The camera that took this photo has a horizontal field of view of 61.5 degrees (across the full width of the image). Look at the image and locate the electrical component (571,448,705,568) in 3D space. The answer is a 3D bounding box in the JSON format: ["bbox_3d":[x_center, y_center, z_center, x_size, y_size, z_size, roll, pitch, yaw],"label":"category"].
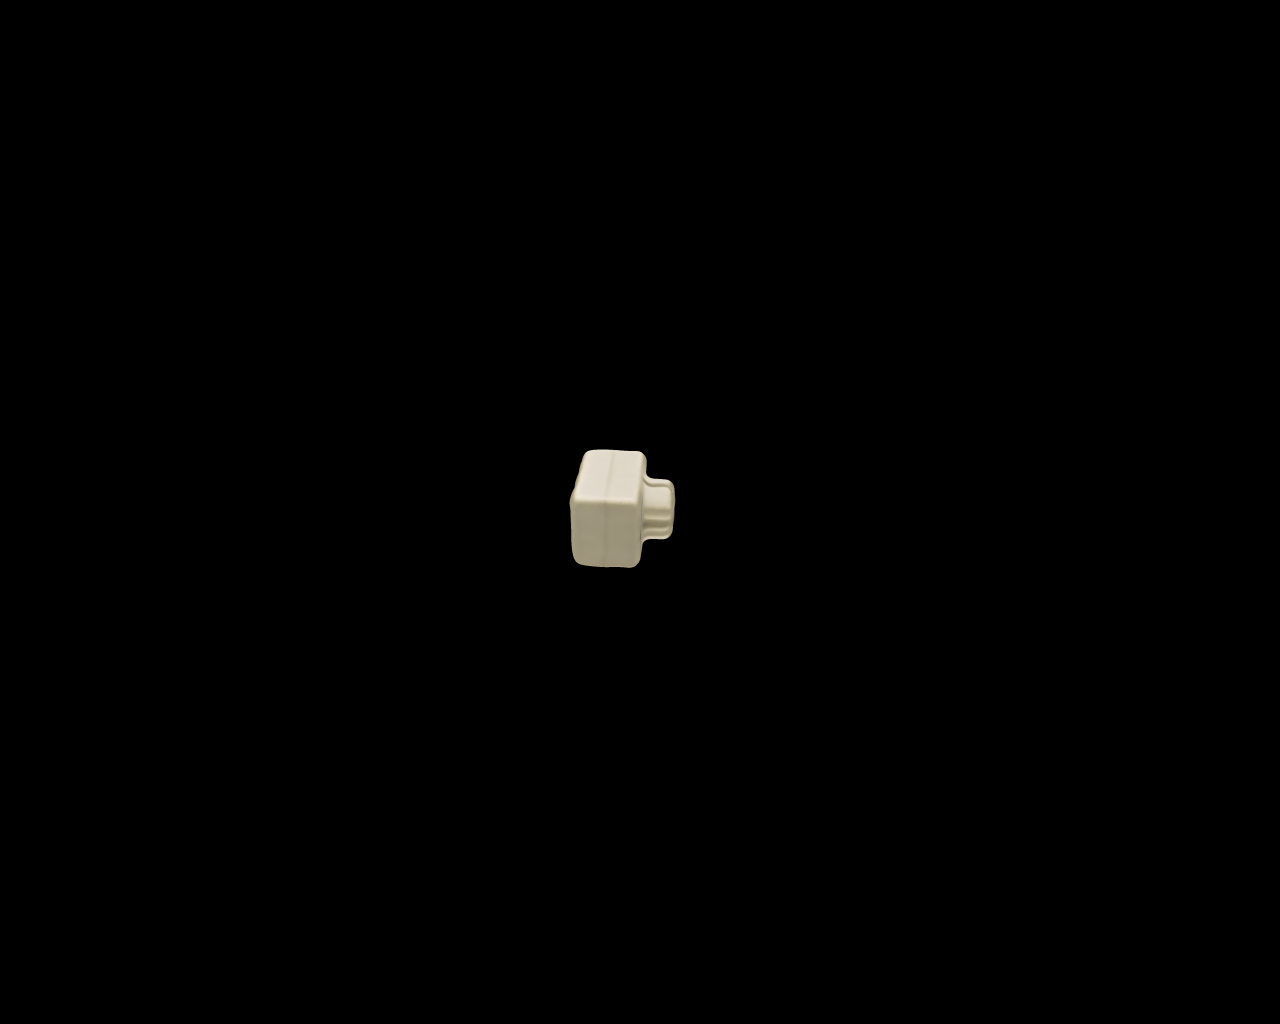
[{"bbox_3d":[0.001,-0.003,0.650,0.077,0.047,0.066,2,31,3],"label":"electrical component"}]
